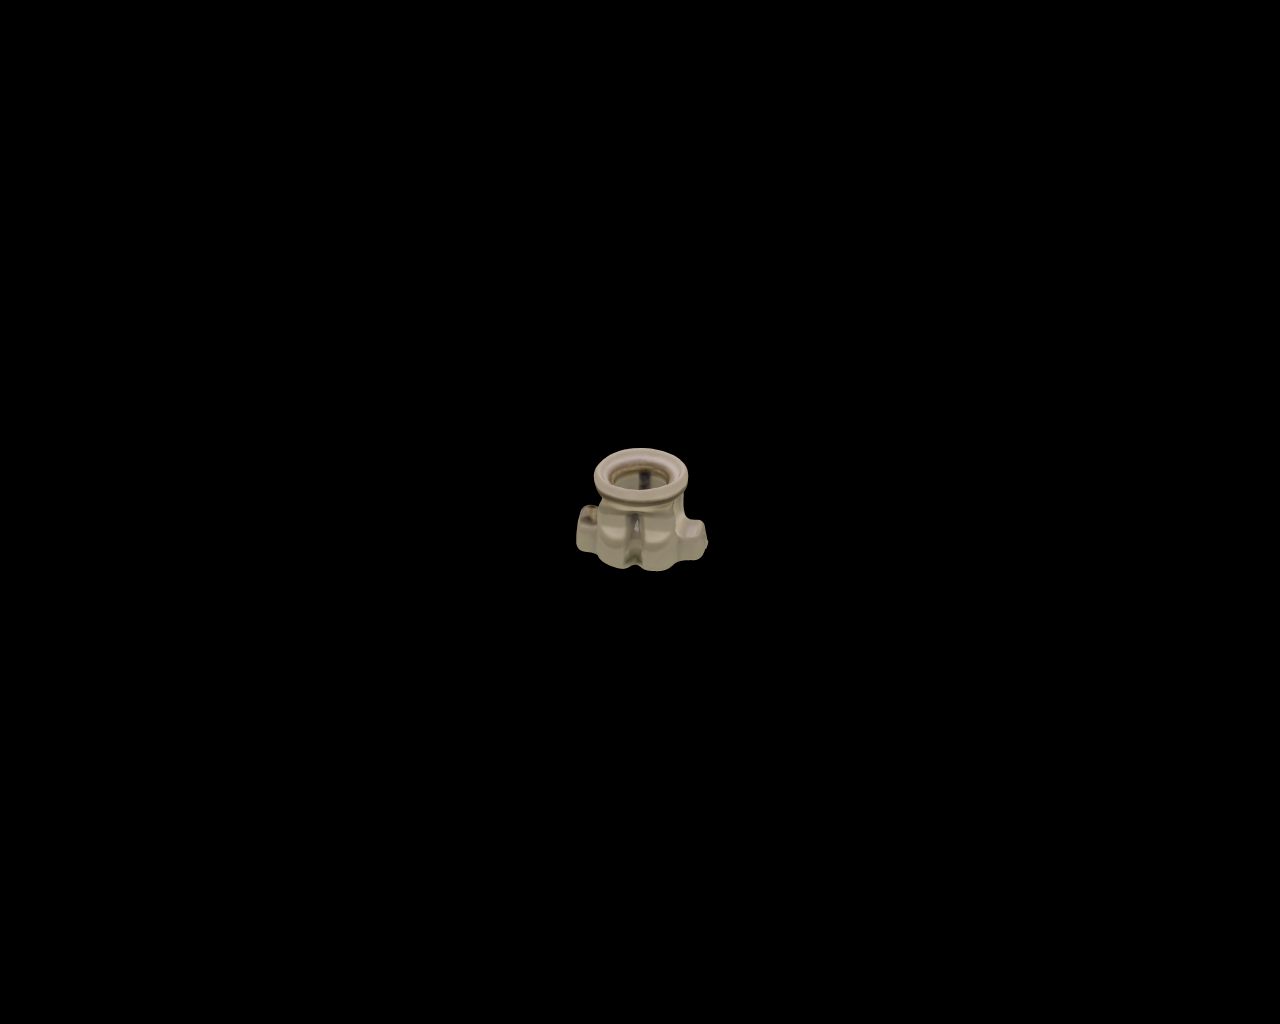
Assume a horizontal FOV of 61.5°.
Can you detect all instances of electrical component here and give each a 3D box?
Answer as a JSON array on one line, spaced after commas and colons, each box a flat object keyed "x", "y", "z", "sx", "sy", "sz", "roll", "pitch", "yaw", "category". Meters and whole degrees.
[{"x": 0.001, "y": -0.003, "z": 0.650, "sx": 0.078, "sy": 0.056, "sz": 0.058, "roll": 6, "pitch": 32, "yaw": 9, "category": "electrical component"}]
